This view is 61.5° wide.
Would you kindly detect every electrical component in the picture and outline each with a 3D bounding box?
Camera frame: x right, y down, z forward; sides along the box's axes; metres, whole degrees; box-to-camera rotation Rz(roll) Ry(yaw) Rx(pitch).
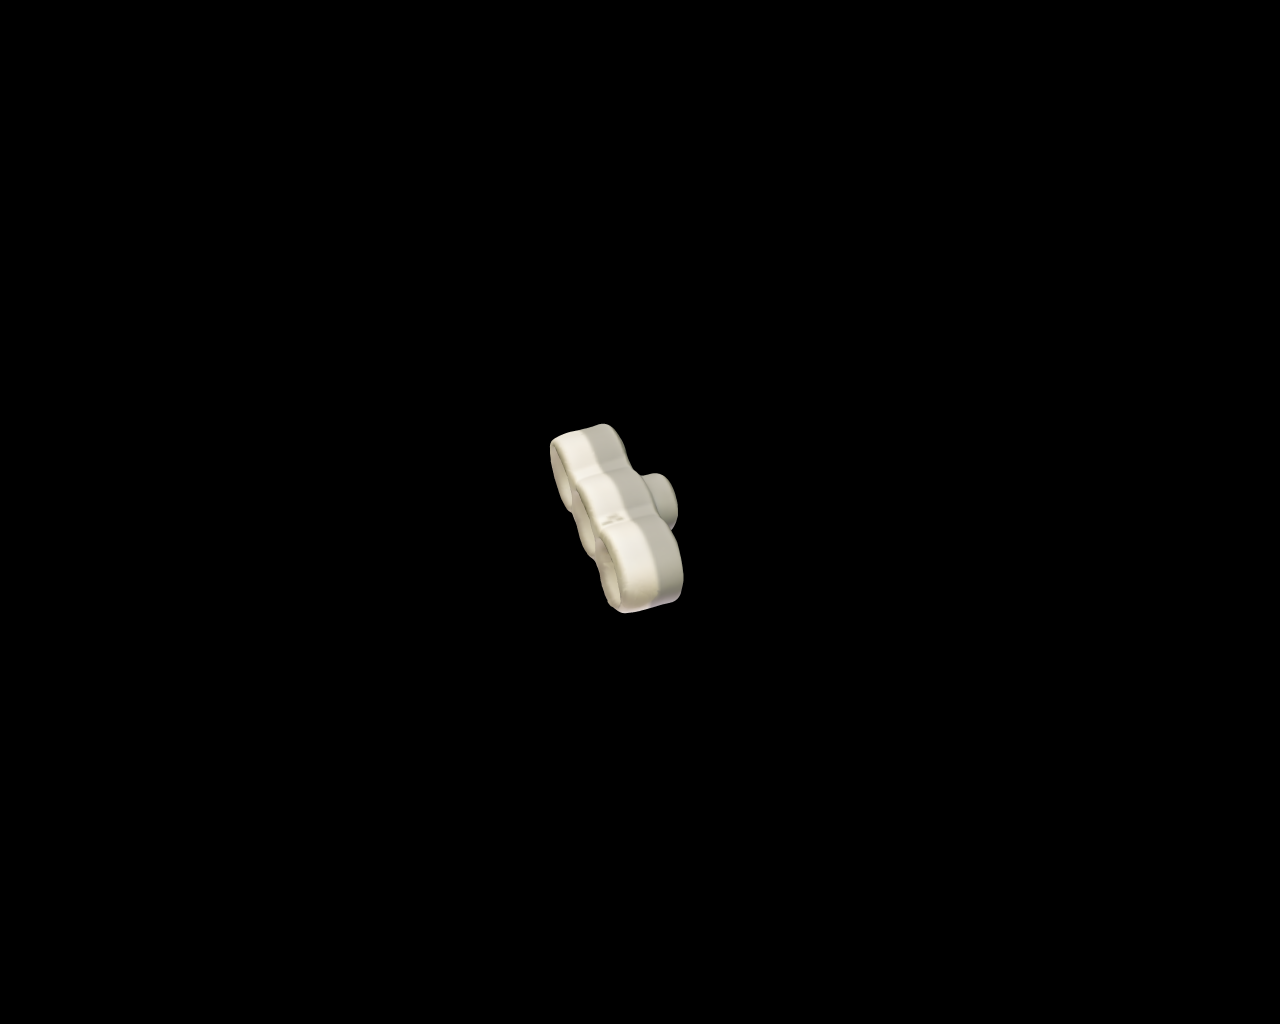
[{"bbox_3d":[0.001,-0.003,0.650,0.074,0.052,0.138,-15,47,-15],"label":"electrical component"}]
